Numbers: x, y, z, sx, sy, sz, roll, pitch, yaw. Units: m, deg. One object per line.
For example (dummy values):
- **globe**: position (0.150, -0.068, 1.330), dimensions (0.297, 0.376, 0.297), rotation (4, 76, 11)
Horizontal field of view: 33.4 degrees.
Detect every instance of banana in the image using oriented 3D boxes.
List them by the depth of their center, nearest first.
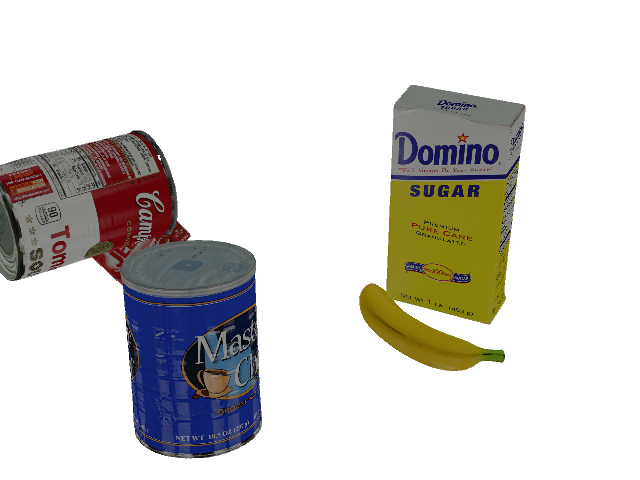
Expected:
- **banana**: position (0.091, 0.089, 1.075), dimensions (0.069, 0.037, 0.198), rotation (3, 18, -42)

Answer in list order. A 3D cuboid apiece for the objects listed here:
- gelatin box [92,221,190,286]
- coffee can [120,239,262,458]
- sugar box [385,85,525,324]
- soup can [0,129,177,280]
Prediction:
- **gelatin box**: position (-0.192, -0.001, 1.109), dimensions (0.073, 0.089, 0.030), rotation (47, -6, -28)
- **coffee can**: position (-0.099, 0.082, 0.832), dimensions (0.103, 0.140, 0.103), rotation (-1, 20, 0)
- **sugar box**: position (0.101, -0.026, 0.826), dimensions (0.093, 0.176, 0.048), rotation (13, 37, 21)
- **soup can**: position (-0.146, -0.022, 0.639), dimensions (0.102, 0.068, 0.069), rotation (-19, 10, -31)
